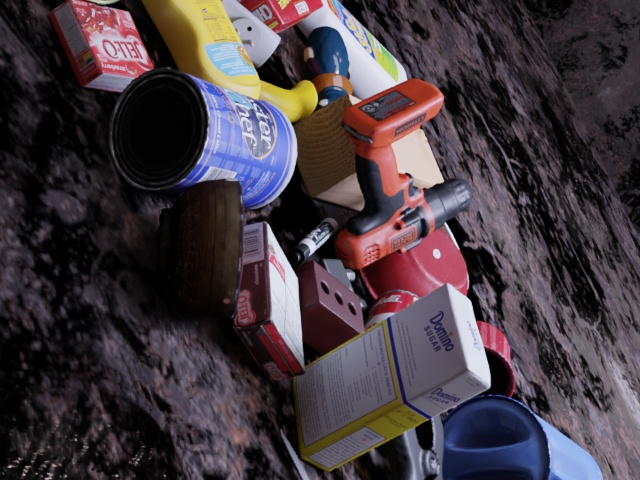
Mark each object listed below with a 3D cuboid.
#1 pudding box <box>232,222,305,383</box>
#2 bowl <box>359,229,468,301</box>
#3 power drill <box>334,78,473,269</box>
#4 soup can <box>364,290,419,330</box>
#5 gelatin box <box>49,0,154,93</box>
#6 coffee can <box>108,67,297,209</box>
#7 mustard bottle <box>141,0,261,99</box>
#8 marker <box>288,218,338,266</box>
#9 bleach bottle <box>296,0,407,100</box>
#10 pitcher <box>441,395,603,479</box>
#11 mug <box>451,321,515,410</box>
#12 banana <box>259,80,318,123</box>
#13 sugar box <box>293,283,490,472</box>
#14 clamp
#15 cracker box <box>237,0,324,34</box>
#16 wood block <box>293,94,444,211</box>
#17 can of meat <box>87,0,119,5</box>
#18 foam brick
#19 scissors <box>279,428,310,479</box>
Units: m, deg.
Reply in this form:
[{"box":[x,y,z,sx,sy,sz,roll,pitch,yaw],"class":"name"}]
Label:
[{"box":[-0.046,0.054,0.929,0.090,0.039,0.113,64,17,-47],"class":"pudding box"},{"box":[0.119,0.032,1.237,0.162,0.055,0.162,27,41,-27],"class":"bowl"},{"box":[0.093,-0.073,1.139,0.057,0.184,0.188,36,-36,41],"class":"power drill"},{"box":[0.075,0.104,1.105,0.068,0.069,0.102,55,25,-12],"class":"soup can"},{"box":[-0.186,-0.168,0.931,0.089,0.030,0.073,-5,69,-64],"class":"gelatin box"},{"box":[-0.098,-0.084,0.924,0.140,0.103,0.103,9,55,-60],"class":"coffee can"},{"box":[-0.109,-0.184,1.068,0.191,0.058,0.096,62,25,3],"class":"mustard bottle"},{"box":[-0.007,0.001,1.115,0.020,0.020,0.121,59,24,-5],"class":"marker"},{"box":[0.018,-0.275,1.423,0.250,0.068,0.102,42,29,-32],"class":"bleach bottle"},{"box":[0.235,0.261,1.165,0.242,0.145,0.149,31,34,-53],"class":"pitcher"},{"box":[0.181,0.157,1.249,0.081,0.093,0.117,-64,153,-67],"class":"mug"},{"box":[-0.043,-0.163,1.203,0.197,0.037,0.069,0,64,-63],"class":"banana"},{"box":[0.057,0.120,0.915,0.048,0.176,0.093,38,32,-40],"class":"sugar box"},{"box":[0.086,0.216,0.996,0.164,0.036,0.210,11,70,-59],"class":"clamp"},{"box":[-0.098,-0.339,1.248,0.213,0.072,0.164,59,25,-8],"class":"cracker box"},{"box":[0.059,-0.093,1.264,0.205,0.090,0.091,12,53,-61],"class":"wood block"},{"box":[-0.213,-0.266,0.955,0.102,0.058,0.084,-2,68,-63],"class":"can of meat"},{"box":[-0.002,0.066,1.013,0.078,0.051,0.053,39,32,-40],"class":"foam brick"},{"box":[0.009,0.256,0.868,0.201,0.016,0.096,56,24,-10],"class":"scissors"}]
